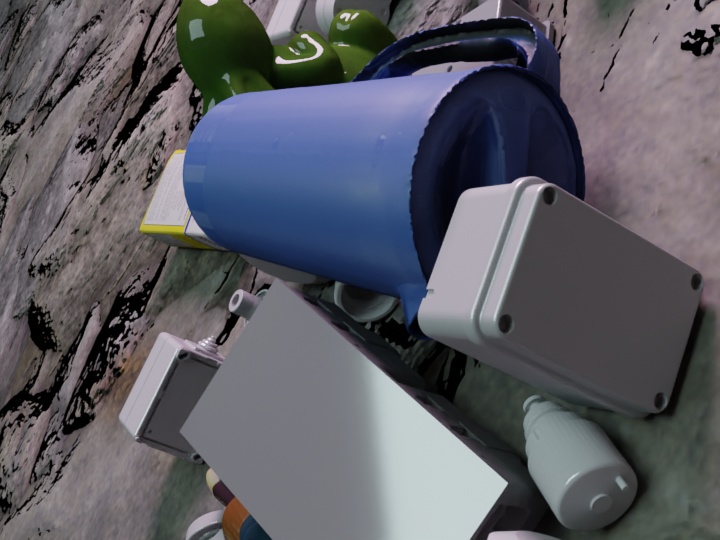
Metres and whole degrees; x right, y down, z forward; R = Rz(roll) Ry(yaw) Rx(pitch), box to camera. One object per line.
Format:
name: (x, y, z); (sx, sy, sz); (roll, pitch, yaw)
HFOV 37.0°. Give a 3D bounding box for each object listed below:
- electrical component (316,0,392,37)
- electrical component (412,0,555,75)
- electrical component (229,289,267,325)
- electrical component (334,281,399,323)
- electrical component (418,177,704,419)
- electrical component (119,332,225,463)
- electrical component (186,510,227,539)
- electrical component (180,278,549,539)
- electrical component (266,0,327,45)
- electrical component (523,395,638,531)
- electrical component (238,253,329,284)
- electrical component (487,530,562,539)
electrical component: (0.020, -0.251, 0.887); (0.138, 0.052, 0.074); (-63, 29, 0)
electrical component: (0.075, -0.119, 0.697); (0.100, 0.048, 0.099); (-24, 48, 48)
electrical component: (-0.065, 0.034, 0.781); (0.048, 0.062, 0.048); (-38, 38, 37)
electrical component: (0.000, 0.000, 0.729); (0.044, 0.044, 0.065); (-52, 26, 20)
electrical component: (0.094, 0.014, 0.493); (0.057, 0.113, 0.078); (-1, 66, 61)
electrical component: (-0.141, 0.094, 0.854); (0.061, 0.062, 0.096); (23, 87, 61)
electrical component: (-0.089, 0.193, 0.710); (0.066, 0.048, 0.055); (-48, 40, 24)
electrical component: (-0.001, 0.101, 0.570); (0.186, 0.060, 0.105); (39, 100, 39)
electrical component: (-0.041, -0.219, 0.948); (0.061, 0.062, 0.096); (4, 70, 59)
electrical component: (0.097, 0.086, 0.503); (0.040, 0.040, 0.078); (-54, 30, 16)
electrical component: (-0.052, -0.027, 0.793); (0.080, 0.080, 0.051); (-12, 51, 54)
electrical component: (0.083, 0.143, 0.441); (0.080, 0.080, 0.051); (21, 91, 61)
